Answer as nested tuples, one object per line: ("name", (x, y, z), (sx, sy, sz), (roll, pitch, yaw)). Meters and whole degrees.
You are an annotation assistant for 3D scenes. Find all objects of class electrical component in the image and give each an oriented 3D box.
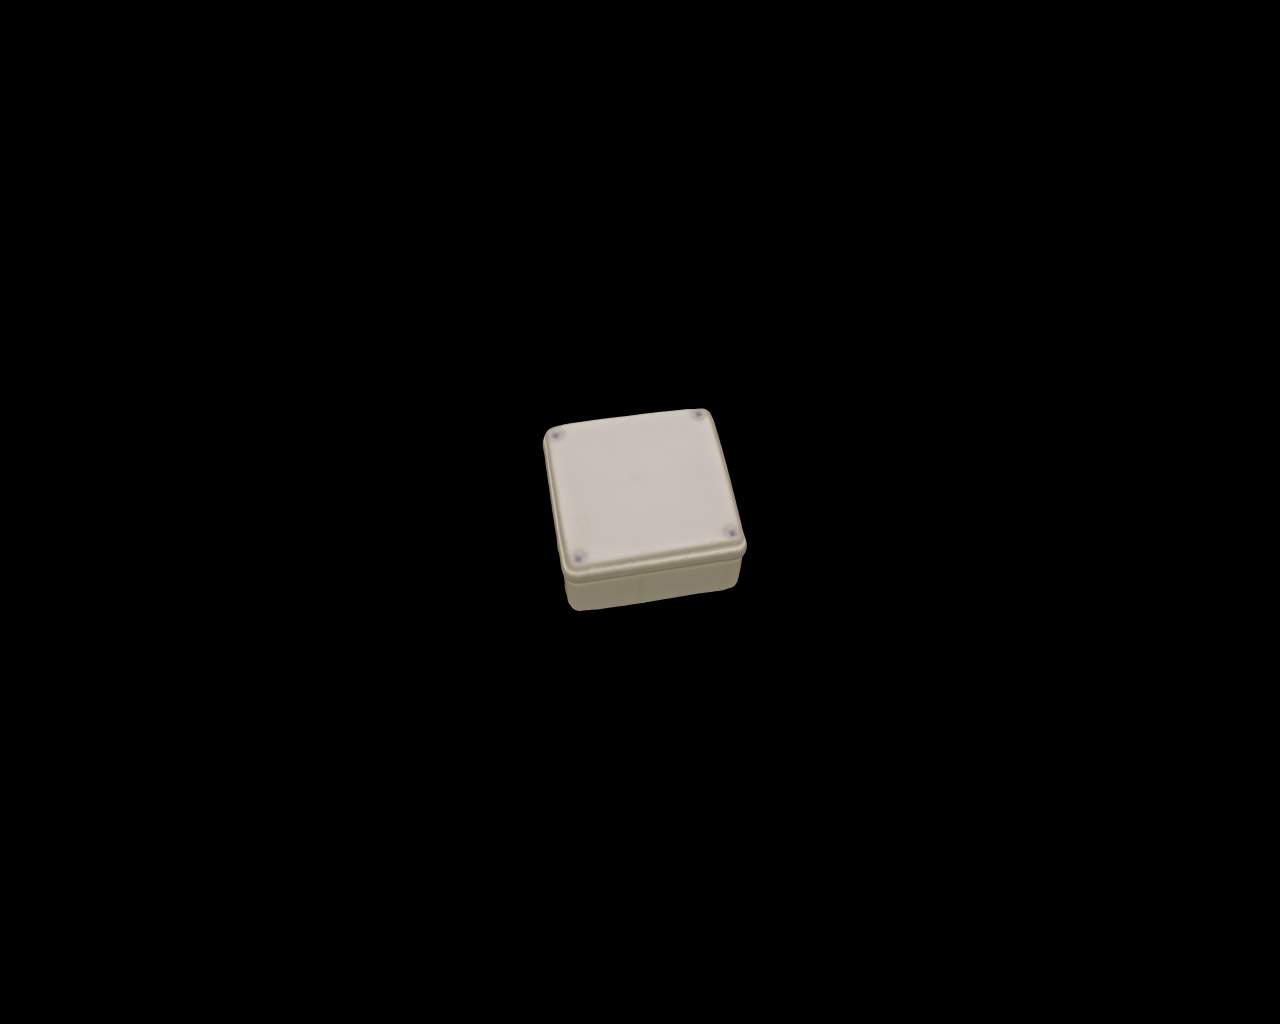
("electrical component", (0.001, -0.003, 0.650), (0.109, 0.109, 0.056), (-8, -33, -5))
